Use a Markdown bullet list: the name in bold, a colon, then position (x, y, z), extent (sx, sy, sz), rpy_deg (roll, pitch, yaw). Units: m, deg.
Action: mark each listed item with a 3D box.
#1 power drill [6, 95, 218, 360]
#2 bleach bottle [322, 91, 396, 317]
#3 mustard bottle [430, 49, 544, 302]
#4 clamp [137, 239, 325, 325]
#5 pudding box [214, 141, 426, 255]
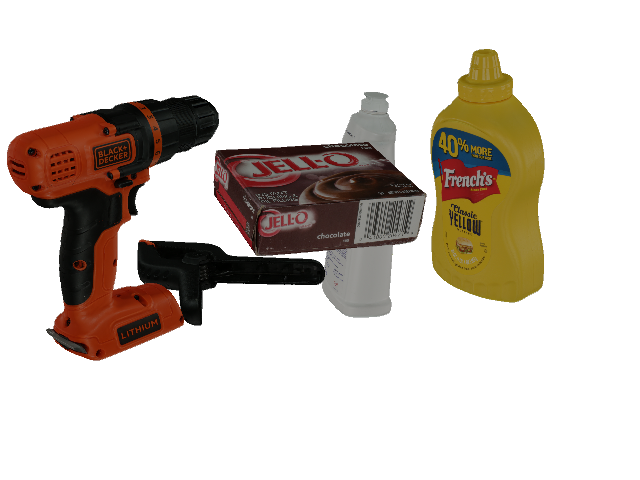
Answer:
- **power drill**: position (-0.151, -0.014, 0.833), extent (0.057, 0.188, 0.184), rpy_deg (18, 28, 42)
- **bleach bottle**: position (0.053, -0.044, 1.236), extent (0.068, 0.251, 0.103), rpy_deg (-2, 22, -21)
- **mustard bottle**: position (0.128, -0.053, 0.826), extent (0.058, 0.192, 0.096), rpy_deg (-22, 30, -34)
- **clamp**: position (-0.124, 0.034, 1.058), extent (0.210, 0.036, 0.164), rpy_deg (12, 21, 39)
- **pudding box**: position (-0.003, -0.029, 0.681), extent (0.113, 0.039, 0.090), rpy_deg (-3, 28, -23)
